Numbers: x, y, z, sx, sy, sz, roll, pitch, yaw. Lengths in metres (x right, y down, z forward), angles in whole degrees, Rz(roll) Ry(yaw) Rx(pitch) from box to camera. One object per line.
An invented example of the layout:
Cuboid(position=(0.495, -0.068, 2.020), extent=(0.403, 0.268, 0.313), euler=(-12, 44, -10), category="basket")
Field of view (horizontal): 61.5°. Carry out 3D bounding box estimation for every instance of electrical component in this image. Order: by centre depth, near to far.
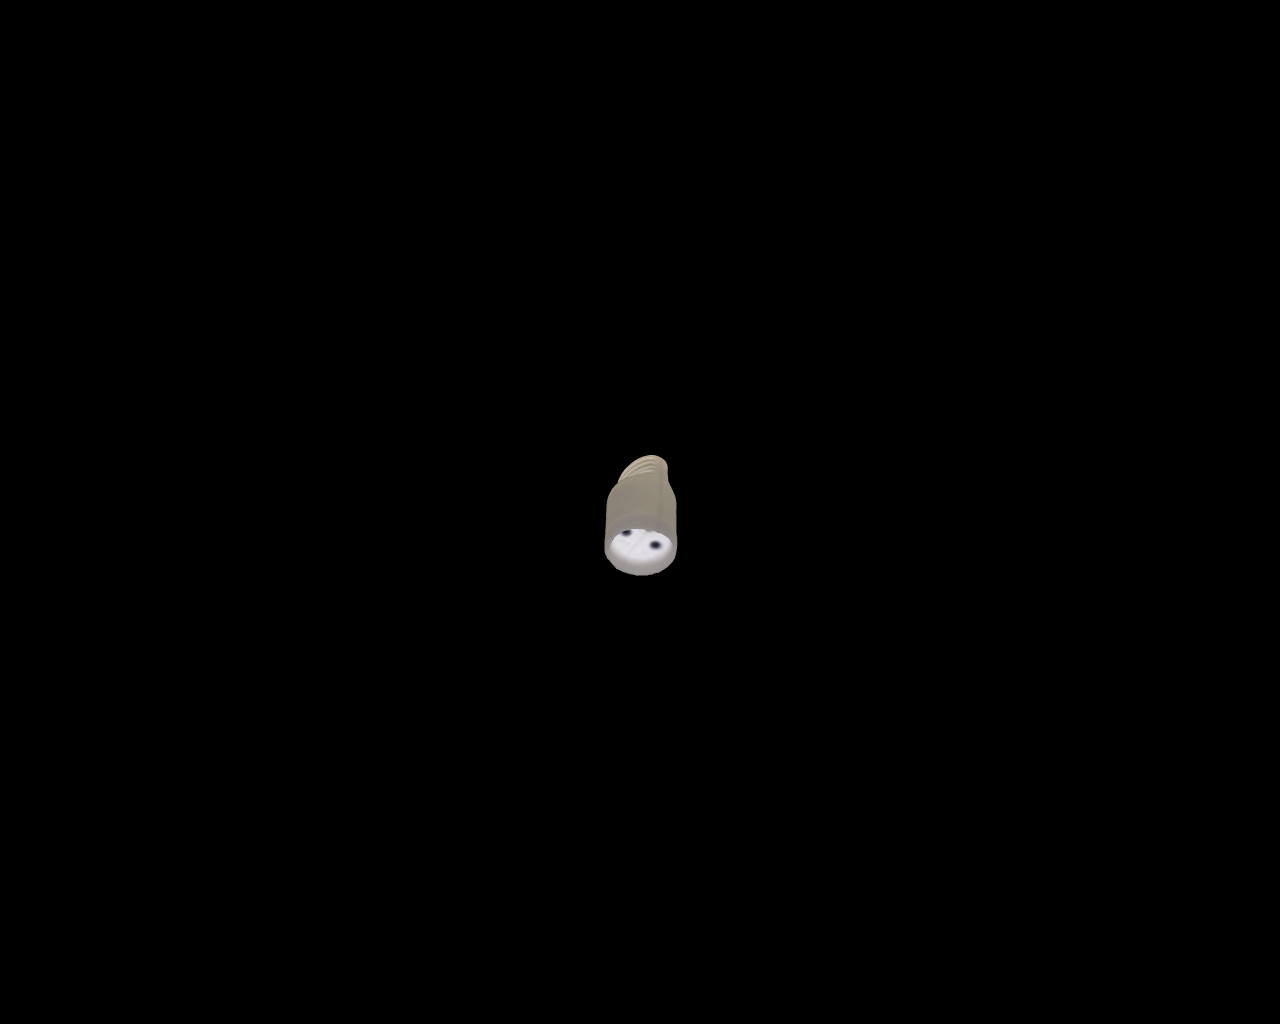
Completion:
Cuboid(position=(0.001, -0.003, 0.650), extent=(0.043, 0.043, 0.081), euler=(0, 42, 0), category="electrical component")
